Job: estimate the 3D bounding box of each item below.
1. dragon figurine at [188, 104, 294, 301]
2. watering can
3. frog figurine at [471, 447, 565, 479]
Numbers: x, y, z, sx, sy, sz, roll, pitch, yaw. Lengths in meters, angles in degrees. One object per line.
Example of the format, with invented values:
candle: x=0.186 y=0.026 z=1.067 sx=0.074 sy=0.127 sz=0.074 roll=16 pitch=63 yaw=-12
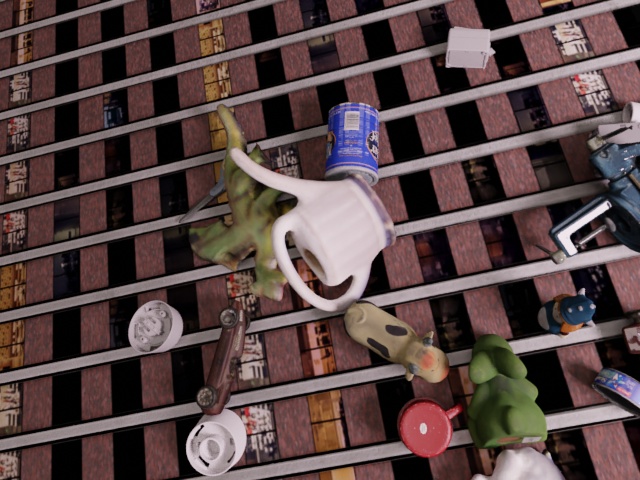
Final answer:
dragon figurine: x=-0.166 y=-0.059 z=1.012 sx=0.242 sy=0.121 sz=0.416 roll=-40 pitch=68 yaw=5
watering can: x=0.003 y=-0.045 z=0.903 sx=0.227 sy=0.104 sz=0.344 roll=-34 pitch=105 yaw=-23
frog figurine: x=0.283 y=0.384 z=0.768 sx=0.159 sy=0.123 sz=0.137 roll=-3 pitch=91 yaw=-2
